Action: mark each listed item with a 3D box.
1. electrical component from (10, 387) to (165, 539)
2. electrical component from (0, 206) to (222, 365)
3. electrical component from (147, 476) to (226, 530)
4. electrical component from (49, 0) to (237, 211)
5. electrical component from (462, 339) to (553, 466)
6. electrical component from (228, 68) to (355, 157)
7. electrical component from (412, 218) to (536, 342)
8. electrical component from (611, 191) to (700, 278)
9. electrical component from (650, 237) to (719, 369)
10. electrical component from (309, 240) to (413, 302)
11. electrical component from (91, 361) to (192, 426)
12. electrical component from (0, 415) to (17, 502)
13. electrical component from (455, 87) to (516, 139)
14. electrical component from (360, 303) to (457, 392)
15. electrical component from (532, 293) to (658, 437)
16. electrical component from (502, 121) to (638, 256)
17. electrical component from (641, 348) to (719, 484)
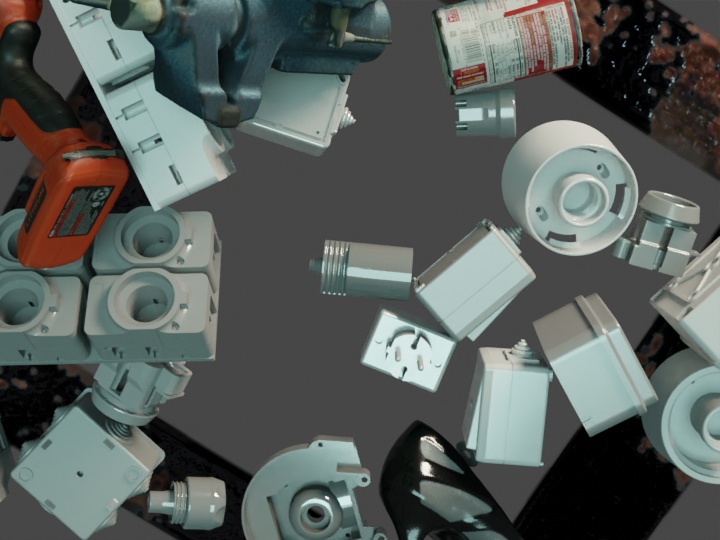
[{"bbox_3d":[-0.225,0.161,0.888,0.100,0.048,0.099,44,97,-6],"label":"electrical component"},{"bbox_3d":[-0.206,0.012,0.831,0.186,0.060,0.105,-1,62,1],"label":"electrical component"},{"bbox_3d":[-0.144,0.192,0.889,0.062,0.043,0.043,6,100,-17],"label":"electrical component"},{"bbox_3d":[-0.158,-0.146,0.808,0.060,0.105,0.186,-25,98,5],"label":"electrical component"},{"bbox_3d":[0.117,0.102,0.865,0.061,0.061,0.096,4,99,0],"label":"electrical component"},{"bbox_3d":[-0.051,-0.128,0.830,0.096,0.061,0.061,18,86,-8],"label":"electrical component"},{"bbox_3d":[0.096,0.005,0.850,0.096,0.061,0.061,-40,96,7],"label":"electrical component"},{"bbox_3d":[0.239,-0.030,0.850,0.066,0.048,0.055,15,107,-2],"label":"electrical component"},{"bbox_3d":[0.289,0.015,0.824,0.109,0.108,0.056,-43,93,7],"label":"electrical component"},{"bbox_3d":[0.000,0.000,0.860,0.081,0.043,0.043,5,99,0],"label":"electrical component"},{"bbox_3d":[-0.182,0.088,0.870,0.078,0.058,0.057,33,103,18],"label":"electrical component"},{"bbox_3d":[-0.368,0.174,0.872,0.150,0.089,0.061,-15,98,4],"label":"electrical component"},{"bbox_3d":[0.098,-0.122,0.841,0.046,0.040,0.040,-2,99,8],"label":"electrical component"},{"bbox_3d":[0.039,0.065,0.853,0.066,0.076,0.047,22,99,-2],"label":"electrical component"},{"bbox_3d":[0.181,0.070,0.833,0.057,0.113,0.078,-28,98,8],"label":"electrical component"},{"bbox_3d":[0.166,-0.063,0.849,0.099,0.064,0.099,-2,111,-6],"label":"electrical component"},{"bbox_3d":[0.287,0.119,0.865,0.108,0.060,0.108,0,99,1],"label":"electrical component"}]
